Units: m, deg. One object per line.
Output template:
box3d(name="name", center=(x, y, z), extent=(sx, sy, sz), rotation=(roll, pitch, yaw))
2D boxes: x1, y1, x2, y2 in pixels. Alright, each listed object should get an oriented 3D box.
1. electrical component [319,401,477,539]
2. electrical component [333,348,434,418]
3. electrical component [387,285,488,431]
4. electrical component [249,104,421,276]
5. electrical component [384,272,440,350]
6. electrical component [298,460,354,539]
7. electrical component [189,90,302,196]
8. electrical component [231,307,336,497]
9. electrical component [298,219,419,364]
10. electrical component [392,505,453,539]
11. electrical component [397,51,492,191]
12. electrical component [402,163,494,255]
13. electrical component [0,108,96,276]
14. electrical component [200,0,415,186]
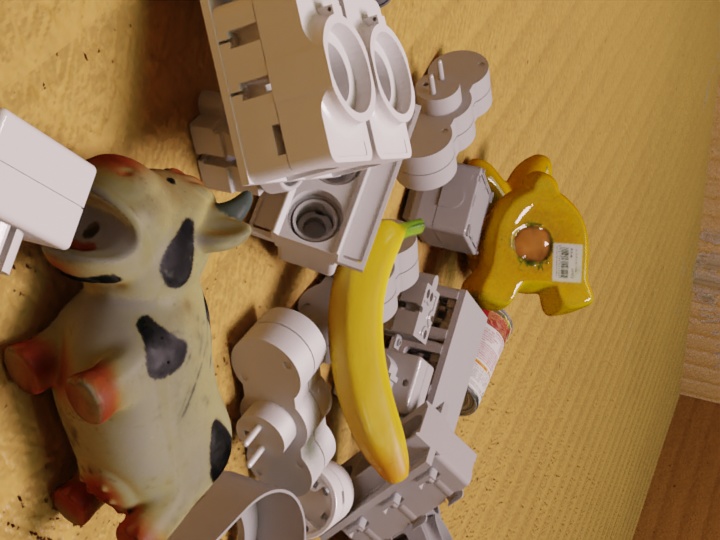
box3d(name="electrical component", center=(0.029, 0.167, 0.846), extent=(0.121, 0.063, 0.078), rotation=(-41, -169, 29))
box3d(name="electrical component", center=(0.013, 0.084, 0.857), extent=(0.077, 0.066, 0.047), rotation=(43, 62, -64))
box3d(name="electrical component", center=(0.056, 0.094, 0.966), extent=(0.089, 0.062, 0.150), rotation=(45, 60, -63))
box3d(name="electrical component", center=(-0.017, -0.063, 0.714), extent=(0.063, 0.079, 0.121), rotation=(102, 7, -73))
box3d(name="electrical component", center=(0.029, 0.030, 0.879), extent=(0.048, 0.055, 0.066), rotation=(40, 64, -65))
box3d(name="electrical component", center=(-0.035, 0.169, 0.805), extent=(0.047, 0.055, 0.055), rotation=(5, 97, -71))
box3d(name="electrical component", center=(-0.061, -0.070, 0.620), extent=(0.048, 0.055, 0.066), rotation=(-55, 148, -42))
box3d(name="electrical component", center=(-0.058, 0.101, 0.719), extent=(0.073, 0.052, 0.138), rotation=(-51, 145, -47))
box3d(name="electrical component", center=(0.000, 0.000, 0.801), extent=(0.138, 0.052, 0.073), rotation=(-53, 147, -45))
box3d(name="electrical component", center=(0.049, 0.247, 0.921), extent=(0.150, 0.062, 0.089), rotation=(66, 8, 27))
box3d(name="electrical component", center=(0.066, -0.137, 0.884), extent=(0.138, 0.052, 0.073), rotation=(-61, 152, -34))
box3d(name="electrical component", center=(0.079, -0.055, 0.955), extent=(0.096, 0.061, 0.061), rotation=(44, 61, -73))
box3d(name="electrical component", center=(-0.155, -0.022, 0.438), extent=(0.066, 0.047, 0.076), rotation=(39, 65, -65))
box3d(name="electrical component", center=(-0.030, -0.144, 0.563), extent=(0.105, 0.060, 0.186), rotation=(-16, 94, -65))
